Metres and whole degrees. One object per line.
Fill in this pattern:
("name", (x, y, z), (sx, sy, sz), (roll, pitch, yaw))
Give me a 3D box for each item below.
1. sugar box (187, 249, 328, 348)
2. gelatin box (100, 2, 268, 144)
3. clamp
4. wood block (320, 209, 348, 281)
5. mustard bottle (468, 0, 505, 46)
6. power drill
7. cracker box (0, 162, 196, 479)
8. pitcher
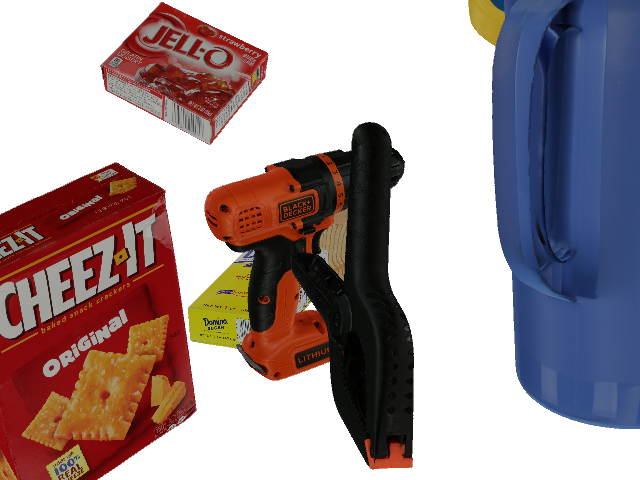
("sugar box", (-0.062, 0.055, 1.135), (0.093, 0.048, 0.176), (6, 27, 17))
("gelatin box", (-0.092, -0.116, 0.725), (0.089, 0.073, 0.030), (28, -32, 11))
("clamp", (0.027, 0.041, 0.681), (0.036, 0.210, 0.165), (1, -41, -19))
("wood block", (0.017, -0.027, 1.421), (0.090, 0.090, 0.206), (-2, 27, -6))
("mustard bottle", (0.171, -0.176, 0.814), (0.096, 0.058, 0.192), (-34, 56, -19))
("power drill", (-0.007, 0.016, 0.917), (0.184, 0.188, 0.057), (-17, 30, -25))
("cracker box", (-0.180, 0.075, 0.781), (0.072, 0.214, 0.163), (26, 42, 37))
("pitcher", (0.150, -0.027, 0.544), (0.149, 0.243, 0.145), (-3, 21, -1))
